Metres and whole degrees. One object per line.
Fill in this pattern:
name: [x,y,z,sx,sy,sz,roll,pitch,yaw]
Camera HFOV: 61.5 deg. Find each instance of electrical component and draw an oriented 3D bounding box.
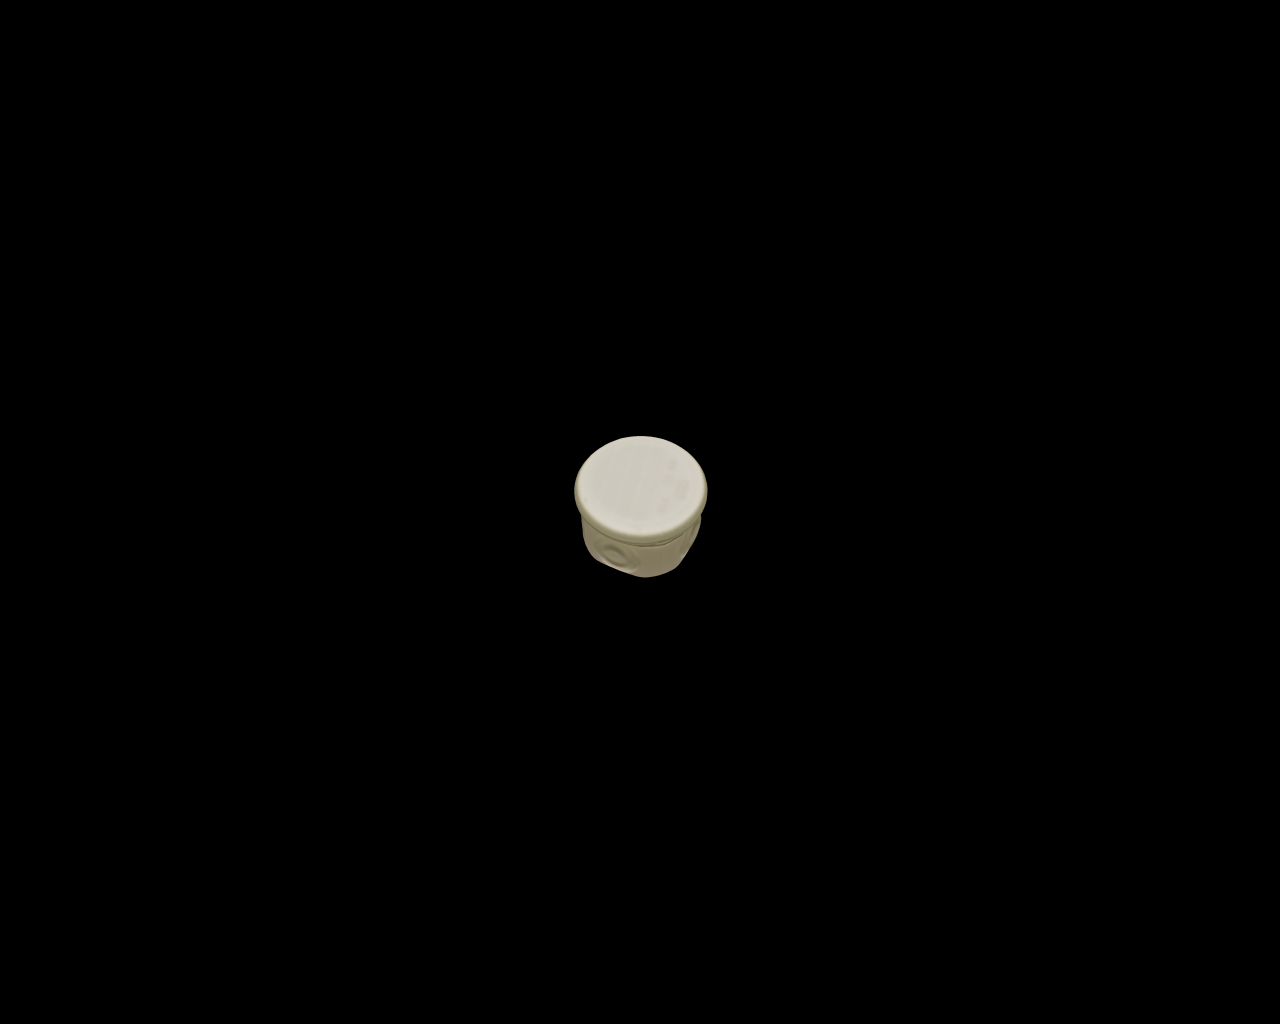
electrical component: [0.001,-0.003,0.650,0.080,0.080,0.050,0,-37,0]
